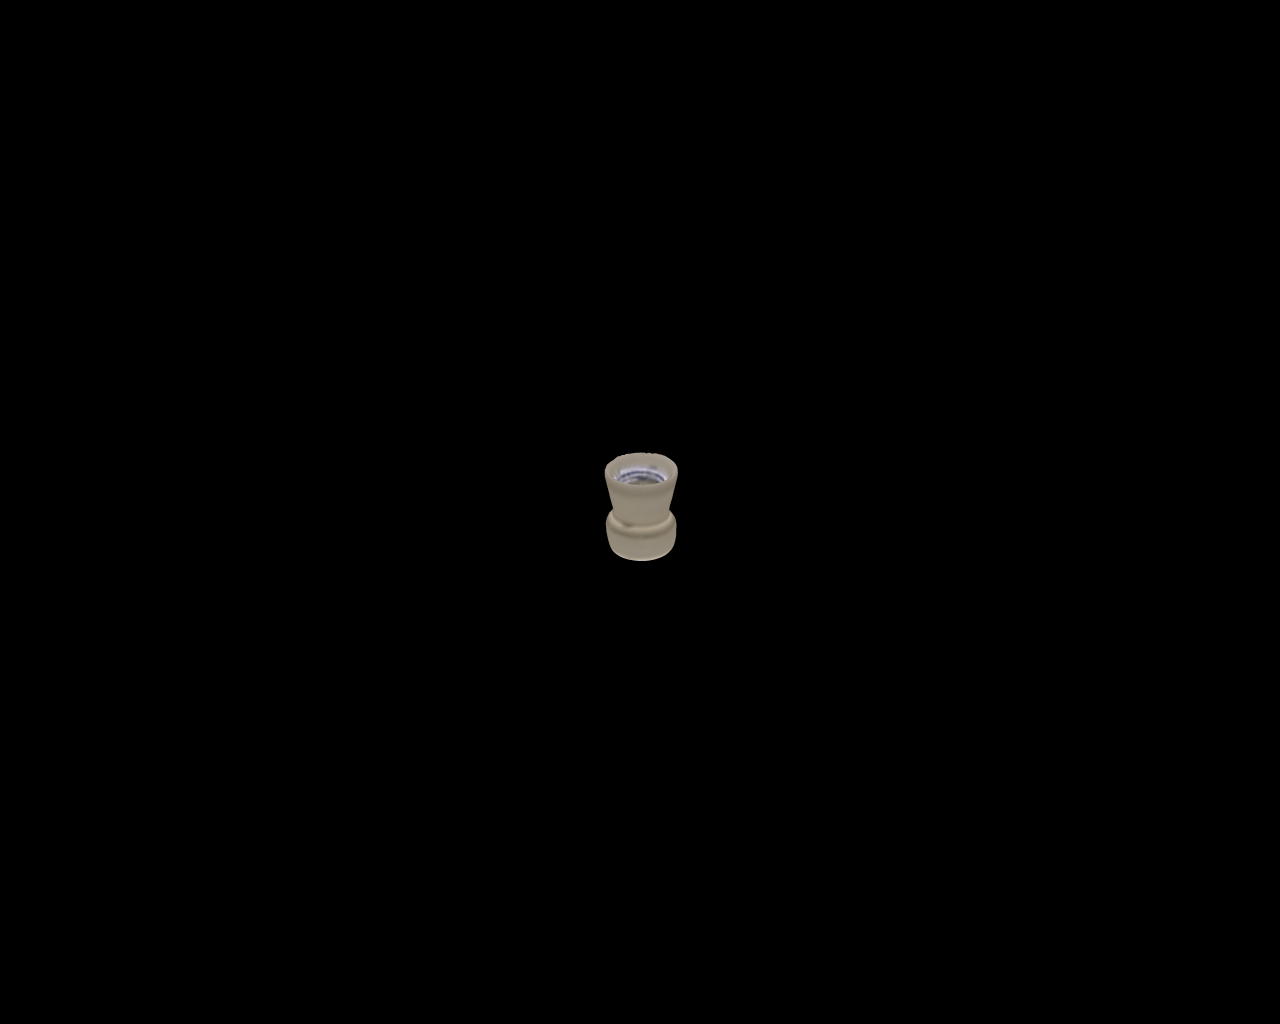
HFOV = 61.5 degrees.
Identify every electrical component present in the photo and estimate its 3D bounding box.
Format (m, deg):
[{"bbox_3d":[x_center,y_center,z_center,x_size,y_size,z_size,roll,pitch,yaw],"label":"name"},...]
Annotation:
[{"bbox_3d":[0.001,-0.003,0.650,0.045,0.055,0.045,0,30,0],"label":"electrical component"}]
